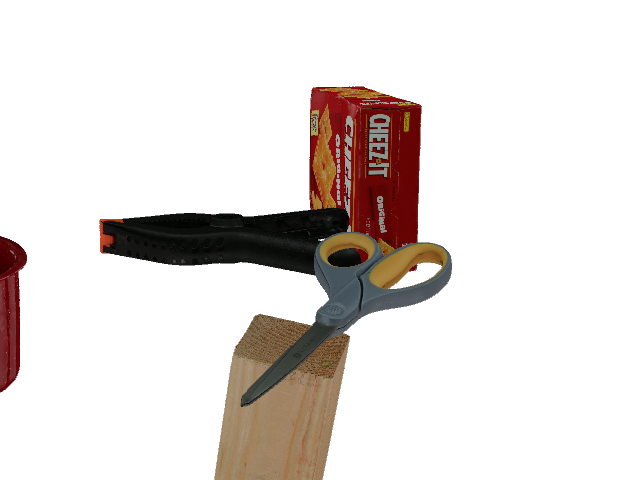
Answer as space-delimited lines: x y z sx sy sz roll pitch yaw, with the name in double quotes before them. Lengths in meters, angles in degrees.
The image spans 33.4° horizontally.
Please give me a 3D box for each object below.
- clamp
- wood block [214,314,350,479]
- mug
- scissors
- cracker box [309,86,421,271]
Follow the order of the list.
"clamp" -0.067 0.001 0.837 0.210 0.036 0.164 0 12 -9
"wood block" -0.040 0.183 0.961 0.090 0.206 0.090 13 22 7
"mug" -0.233 0.050 0.639 0.093 0.081 0.117 20 26 35
"scissors" -0.001 0.037 0.641 0.096 0.016 0.201 25 36 39
"cracker box" 0.041 -0.071 1.116 0.072 0.164 0.214 -3 13 -11
